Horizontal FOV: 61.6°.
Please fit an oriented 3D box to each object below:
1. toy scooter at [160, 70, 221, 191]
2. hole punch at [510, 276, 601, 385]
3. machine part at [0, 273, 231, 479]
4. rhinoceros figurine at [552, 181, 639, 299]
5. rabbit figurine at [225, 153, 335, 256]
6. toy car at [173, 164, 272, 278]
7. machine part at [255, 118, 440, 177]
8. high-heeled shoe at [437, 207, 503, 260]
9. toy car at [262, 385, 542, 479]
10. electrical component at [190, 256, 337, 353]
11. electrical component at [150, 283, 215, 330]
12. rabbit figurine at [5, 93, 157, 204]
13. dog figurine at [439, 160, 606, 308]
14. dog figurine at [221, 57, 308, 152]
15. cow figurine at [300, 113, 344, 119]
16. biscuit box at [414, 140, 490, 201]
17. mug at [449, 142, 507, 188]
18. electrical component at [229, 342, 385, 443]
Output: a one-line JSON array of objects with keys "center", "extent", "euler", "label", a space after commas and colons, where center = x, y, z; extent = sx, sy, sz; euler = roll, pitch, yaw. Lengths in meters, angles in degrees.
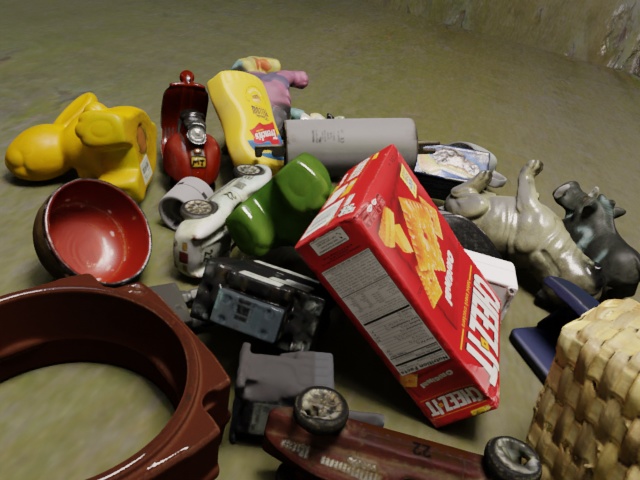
[{"center": [-0.180, -0.151, 0.739], "extent": [0.075, 0.135, 0.184], "euler": [-2, 37, -23], "label": "toy scooter"}, {"center": [0.286, 0.102, 0.568], "extent": [0.116, 0.092, 0.142], "euler": [3, 30, -23], "label": "hole punch"}, {"center": [-0.180, 0.119, 0.374], "extent": [0.201, 0.087, 0.202], "euler": [-19, 46, -41], "label": "machine part"}, {"center": [0.372, -0.004, 0.738], "extent": [0.073, 0.112, 0.190], "euler": [4, 42, -10], "label": "rhinoceros figurine"}, {"center": [-0.001, -0.002, 0.607], "extent": [0.170, 0.121, 0.159], "euler": [50, 15, -5], "label": "rabbit figurine"}, {"center": [-0.106, -0.029, 0.635], "extent": [0.056, 0.073, 0.202], "euler": [18, 33, 14], "label": "toy car"}, {"center": [0.037, -0.120, 0.701], "extent": [0.243, 0.079, 0.079], "euler": [-1, 34, -6], "label": "machine part"}, {"center": [0.135, -0.015, 0.732], "extent": [0.249, 0.086, 0.145], "euler": [34, 6, 4], "label": "high-heeled shoe"}, {"center": [0.056, 0.167, 0.380], "extent": [0.202, 0.089, 0.053], "euler": [15, 29, 1], "label": "toy car"}, {"center": [-0.049, 0.057, 0.494], "extent": [0.115, 0.058, 0.134], "euler": [17, 3, 11], "label": "electrical component"}, {"center": [-0.150, 0.070, 0.516], "extent": [0.094, 0.021, 0.063], "euler": [-7, 38, -28], "label": "electrical component"}, {"center": [-0.303, -0.123, 0.677], "extent": [0.173, 0.121, 0.162], "euler": [-9, 42, 1], "label": "rabbit figurine"}, {"center": [0.250, 0.012, 0.699], "extent": [0.172, 0.121, 0.191], "euler": [-21, 55, 18], "label": "dog figurine"}, {"center": [-0.119, -0.229, 0.910], "extent": [0.192, 0.108, 0.219], "euler": [25, 37, 16], "label": "dog figurine"}, {"center": [0.008, -0.166, 0.881], "extent": [0.098, 0.068, 0.167], "euler": [8, 32, 7], "label": "cow figurine"}, {"center": [0.141, -0.106, 0.790], "extent": [0.203, 0.062, 0.059], "euler": [11, 66, 8], "label": "biscuit box"}, {"center": [0.266, -0.122, 0.907], "extent": [0.110, 0.080, 0.107], "euler": [28, 25, 31], "label": "mug"}, {"center": [-0.010, 0.128, 0.429], "extent": [0.119, 0.074, 0.048], "euler": [6, 34, -5], "label": "electrical component"}]
